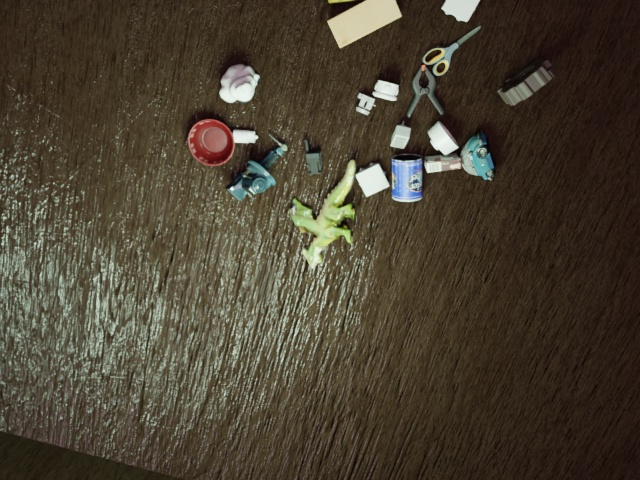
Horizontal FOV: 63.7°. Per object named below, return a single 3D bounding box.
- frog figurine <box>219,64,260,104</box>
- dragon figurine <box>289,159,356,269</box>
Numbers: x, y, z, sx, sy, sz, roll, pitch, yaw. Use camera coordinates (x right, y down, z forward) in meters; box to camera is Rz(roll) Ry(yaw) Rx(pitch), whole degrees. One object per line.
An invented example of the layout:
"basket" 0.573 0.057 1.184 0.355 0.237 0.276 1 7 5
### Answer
"frog figurine" -0.263 -0.493 1.638 0.136 0.162 0.122 -33 104 15
"dragon figurine" 0.005 -0.091 1.799 0.243 0.124 0.404 5 109 11
